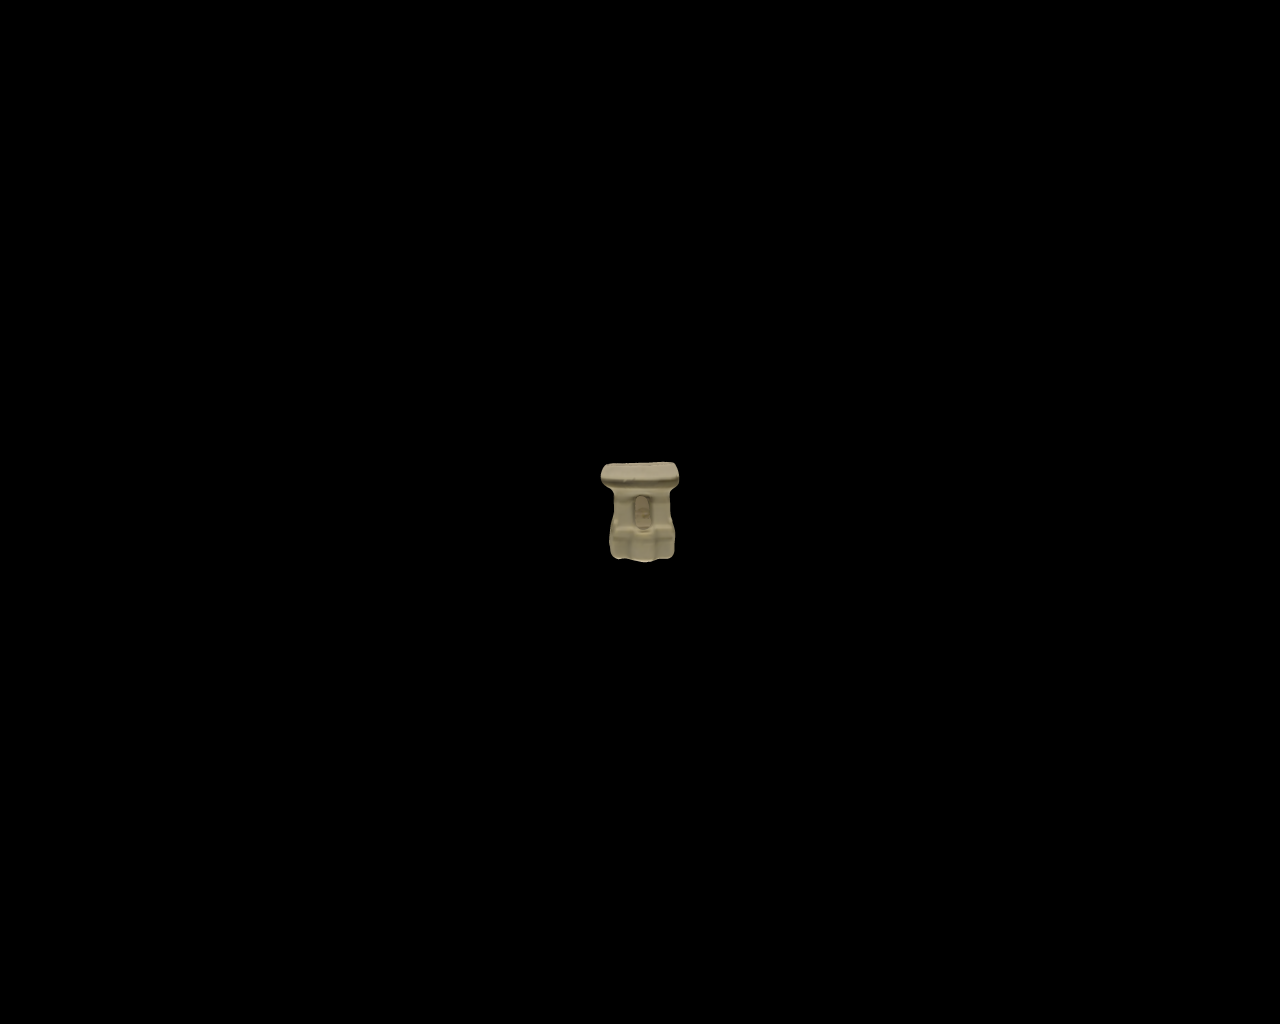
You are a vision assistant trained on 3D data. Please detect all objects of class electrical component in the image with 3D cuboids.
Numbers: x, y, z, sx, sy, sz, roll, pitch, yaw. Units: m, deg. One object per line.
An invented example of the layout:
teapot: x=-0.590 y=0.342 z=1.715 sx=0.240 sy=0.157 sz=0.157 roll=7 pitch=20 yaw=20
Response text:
electrical component: x=0.001 y=-0.003 z=0.650 sx=0.048 sy=0.055 sz=0.066 roll=0 pitch=7 yaw=-4
